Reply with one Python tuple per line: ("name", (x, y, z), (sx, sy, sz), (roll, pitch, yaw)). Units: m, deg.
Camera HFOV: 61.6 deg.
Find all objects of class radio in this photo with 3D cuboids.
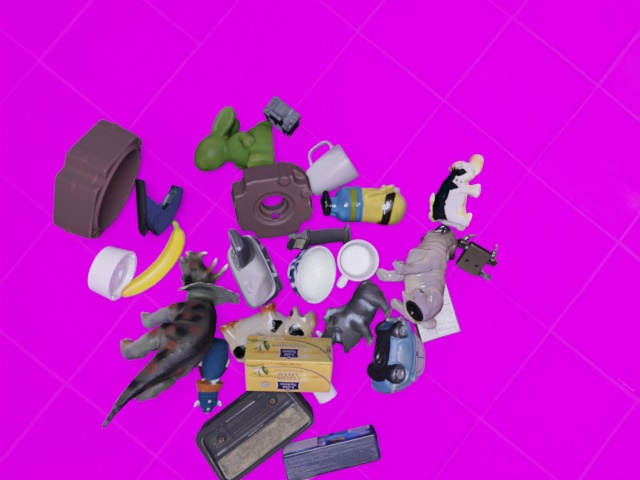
("radio", (-0.137, 0.387, 1.124), (0.229, 0.073, 0.131), (-36, 90, -4))

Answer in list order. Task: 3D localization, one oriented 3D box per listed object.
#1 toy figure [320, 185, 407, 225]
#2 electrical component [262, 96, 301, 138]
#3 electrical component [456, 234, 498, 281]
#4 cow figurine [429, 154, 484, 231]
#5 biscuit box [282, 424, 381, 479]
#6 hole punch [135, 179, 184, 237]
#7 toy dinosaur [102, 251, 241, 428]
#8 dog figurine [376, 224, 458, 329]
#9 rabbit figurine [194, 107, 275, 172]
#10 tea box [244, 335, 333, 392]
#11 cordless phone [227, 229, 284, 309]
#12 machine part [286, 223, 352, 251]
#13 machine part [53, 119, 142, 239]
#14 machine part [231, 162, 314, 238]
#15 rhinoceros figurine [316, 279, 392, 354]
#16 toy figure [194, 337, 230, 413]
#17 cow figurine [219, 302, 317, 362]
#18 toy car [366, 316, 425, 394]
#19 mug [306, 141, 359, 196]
("toy figure", (0.094, -0.072, 1.151), (0.180, 0.082, 0.089), (-4, 99, -6))
("electrical component", (-0.082, -0.263, 1.135), (0.075, 0.119, 0.048), (37, 87, 3))
("electrical component", (0.341, 0.034, 1.172), (0.102, 0.045, 0.078), (24, 115, 2))
("cow figurine", (0.295, -0.112, 1.166), (0.098, 0.068, 0.167), (16, 86, 5))
("biscuit box", (0.025, 0.447, 1.132), (0.203, 0.059, 0.062), (-12, 94, -1))
("hole punch", (-0.336, -0.067, 1.118), (0.092, 0.142, 0.115), (0, 99, -27))
("toy dinosaur", (-0.261, 0.180, 1.024), (0.192, 0.405, 0.131), (-27, 118, 16))
("dog figurine", (0.240, 0.073, 1.118), (0.190, 0.121, 0.172), (-27, 96, -27))
("rabbit figurine", (-0.182, -0.196, 1.127), (0.170, 0.121, 0.159), (-5, 81, -5))
("tea box", (-0.062, 0.245, 1.063), (0.170, 0.068, 0.098), (0, 127, -2))
("cordless phone", (-0.137, 0.052, 1.078), (0.089, 0.184, 0.146), (-24, 76, -7))
("machine part", (-0.002, -0.003, 1.152), (0.139, 0.084, 0.039), (-7, 64, -10))
("machine part", (-0.434, -0.116, 1.061), (0.087, 0.201, 0.201), (23, 132, -5))
("machine part", (-0.097, -0.078, 1.107), (0.179, 0.179, 0.056), (-12, 45, -2))
("rhinoceros figurine", (0.065, 0.171, 1.129), (0.112, 0.073, 0.190), (37, 100, -13))
("toy figure", (-0.229, 0.286, 1.136), (0.064, 0.058, 0.154), (10, 92, 5))
("cow figurine", (-0.097, 0.197, 1.129), (0.195, 0.085, 0.127), (-23, 89, 0))
("toy car", (0.169, 0.245, 1.134), (0.103, 0.109, 0.161), (16, 75, -23))
("mug", (0.012, -0.152, 1.153), (0.107, 0.081, 0.109), (-35, 86, 4))
